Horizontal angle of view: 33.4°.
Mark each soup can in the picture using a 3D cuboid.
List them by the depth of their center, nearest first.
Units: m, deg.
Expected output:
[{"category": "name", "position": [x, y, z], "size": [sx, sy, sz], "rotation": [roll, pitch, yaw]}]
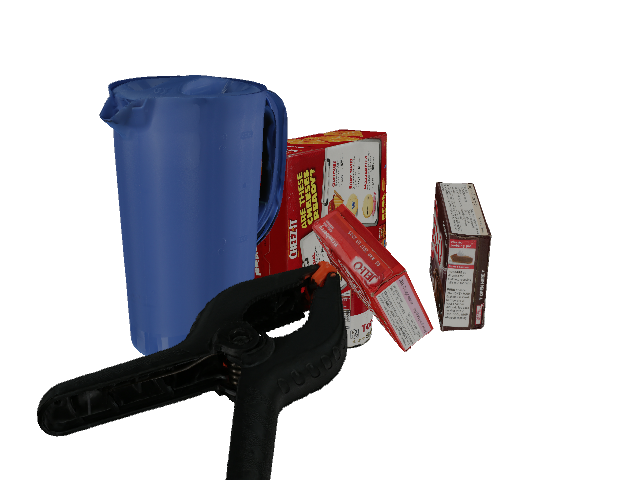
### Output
[{"category": "soup can", "position": [0.031, 0.074, 1.313], "size": [0.068, 0.102, 0.068], "rotation": [0, 31, 0]}]

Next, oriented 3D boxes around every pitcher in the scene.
[{"category": "pitcher", "position": [-0.106, -0.023, 0.939], "size": [0.149, 0.243, 0.145], "rotation": [1, 17, 0]}]

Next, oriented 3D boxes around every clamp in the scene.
[{"category": "clamp", "position": [-0.034, 0.067, 0.511], "size": [0.120, 0.039, 0.171], "rotation": [32, 48, 28]}]

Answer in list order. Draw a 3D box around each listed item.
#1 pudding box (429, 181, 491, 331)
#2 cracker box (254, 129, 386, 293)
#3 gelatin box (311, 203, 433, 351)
[{"category": "pudding box", "position": [0.116, 0.012, 0.903], "size": [0.039, 0.090, 0.113], "rotation": [-1, 25, -2]}, {"category": "cracker box", "position": [-0.005, -0.025, 1.124], "size": [0.072, 0.164, 0.213], "rotation": [7, 14, 30]}, {"category": "gelatin box", "position": [0.036, 0.026, 0.720], "size": [0.030, 0.073, 0.089], "rotation": [-38, -35, -4]}]
